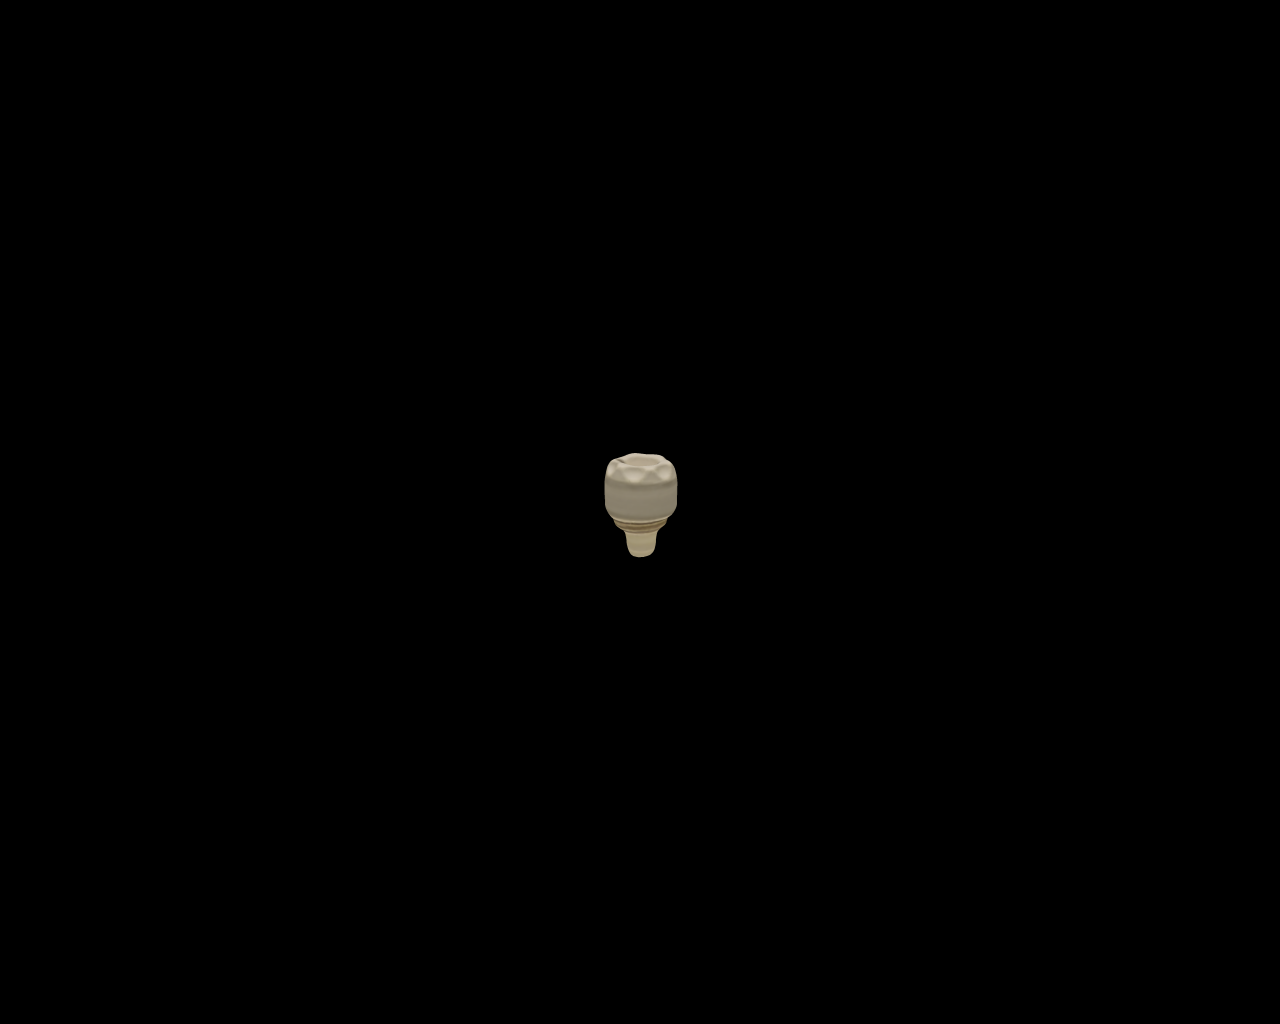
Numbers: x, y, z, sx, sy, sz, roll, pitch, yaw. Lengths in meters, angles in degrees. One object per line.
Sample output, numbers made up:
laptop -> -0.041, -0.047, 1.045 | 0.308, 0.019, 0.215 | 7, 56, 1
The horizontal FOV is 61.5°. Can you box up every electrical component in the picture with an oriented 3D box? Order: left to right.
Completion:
electrical component -> 0.001, -0.003, 0.650 | 0.043, 0.062, 0.043 | 0, 18, 0
